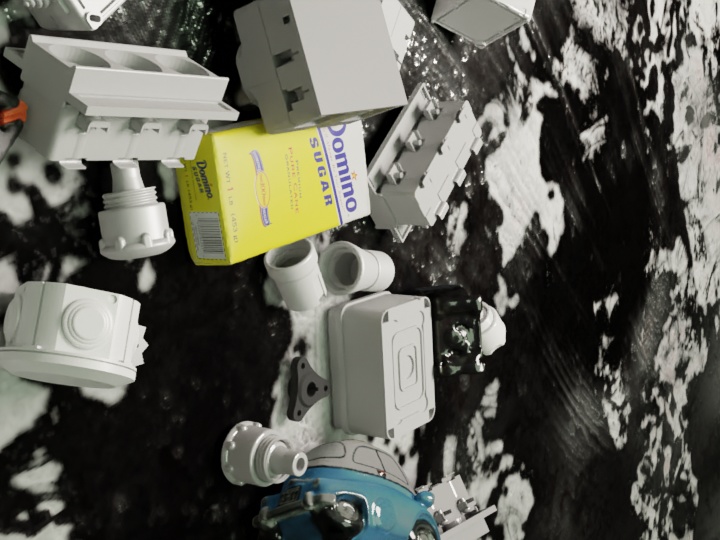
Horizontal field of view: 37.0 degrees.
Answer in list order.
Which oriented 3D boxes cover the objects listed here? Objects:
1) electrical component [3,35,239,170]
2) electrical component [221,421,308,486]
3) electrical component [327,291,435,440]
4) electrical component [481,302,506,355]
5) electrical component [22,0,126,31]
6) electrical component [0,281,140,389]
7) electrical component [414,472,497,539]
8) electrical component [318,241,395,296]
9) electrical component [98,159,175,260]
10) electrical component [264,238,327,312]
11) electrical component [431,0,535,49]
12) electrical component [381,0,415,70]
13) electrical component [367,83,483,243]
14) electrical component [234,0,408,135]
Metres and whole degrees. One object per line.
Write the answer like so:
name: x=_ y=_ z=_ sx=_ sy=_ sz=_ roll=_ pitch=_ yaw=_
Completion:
electrical component: x=-0.146 y=-0.100 z=0.654 sx=0.121 sy=0.079 sz=0.063 roll=-9 pitch=128 yaw=-54
electrical component: x=-0.068 y=0.138 z=0.793 sx=0.048 sy=0.062 sz=0.048 roll=-7 pitch=99 yaw=-54
electrical component: x=0.018 y=0.079 z=0.911 sx=0.078 sy=0.057 sz=0.113 roll=-16 pitch=106 yaw=-53
electrical component: x=0.115 y=0.051 z=1.057 sx=0.062 sy=0.043 sz=0.043 roll=56 pitch=50 yaw=-39
electrical component: x=-0.169 y=-0.184 z=0.629 sx=0.096 sy=0.061 sz=0.061 roll=-53 pitch=134 yaw=-27
electrical component: x=-0.169 y=0.039 z=0.629 sx=0.080 sy=0.080 sz=0.051 roll=24 pitch=68 yaw=-53
electrical component: x=0.057 y=0.230 z=0.968 sx=0.121 sy=0.079 sz=0.063 roll=-9 pitch=72 yaw=-54
electrical component: x=0.000 y=0.000 z=0.894 sx=0.065 sy=0.044 sz=0.044 roll=5 pitch=89 yaw=-59
electrical component: x=-0.145 y=-0.039 z=0.685 sx=0.048 sy=0.048 sz=0.062 roll=-16 pitch=99 yaw=-53
electrical component: x=-0.048 y=0.004 z=0.828 sx=0.040 sy=0.040 sz=0.046 roll=-55 pitch=140 yaw=-36
electrical component: x=0.112 y=-0.251 z=0.988 sx=0.062 sy=0.096 sz=0.061 roll=22 pitch=73 yaw=-22
electrical component: x=0.000 y=-0.180 z=0.867 sx=0.056 sy=0.050 sz=0.089 roll=40 pitch=61 yaw=-48
electrical component: x=0.055 y=-0.094 z=0.942 sx=0.121 sy=0.063 sz=0.078 roll=-61 pitch=137 yaw=-31
electrical component: x=-0.043 y=-0.196 z=0.766 sx=0.105 sy=0.060 sz=0.186 roll=-18 pitch=94 yaw=-52
